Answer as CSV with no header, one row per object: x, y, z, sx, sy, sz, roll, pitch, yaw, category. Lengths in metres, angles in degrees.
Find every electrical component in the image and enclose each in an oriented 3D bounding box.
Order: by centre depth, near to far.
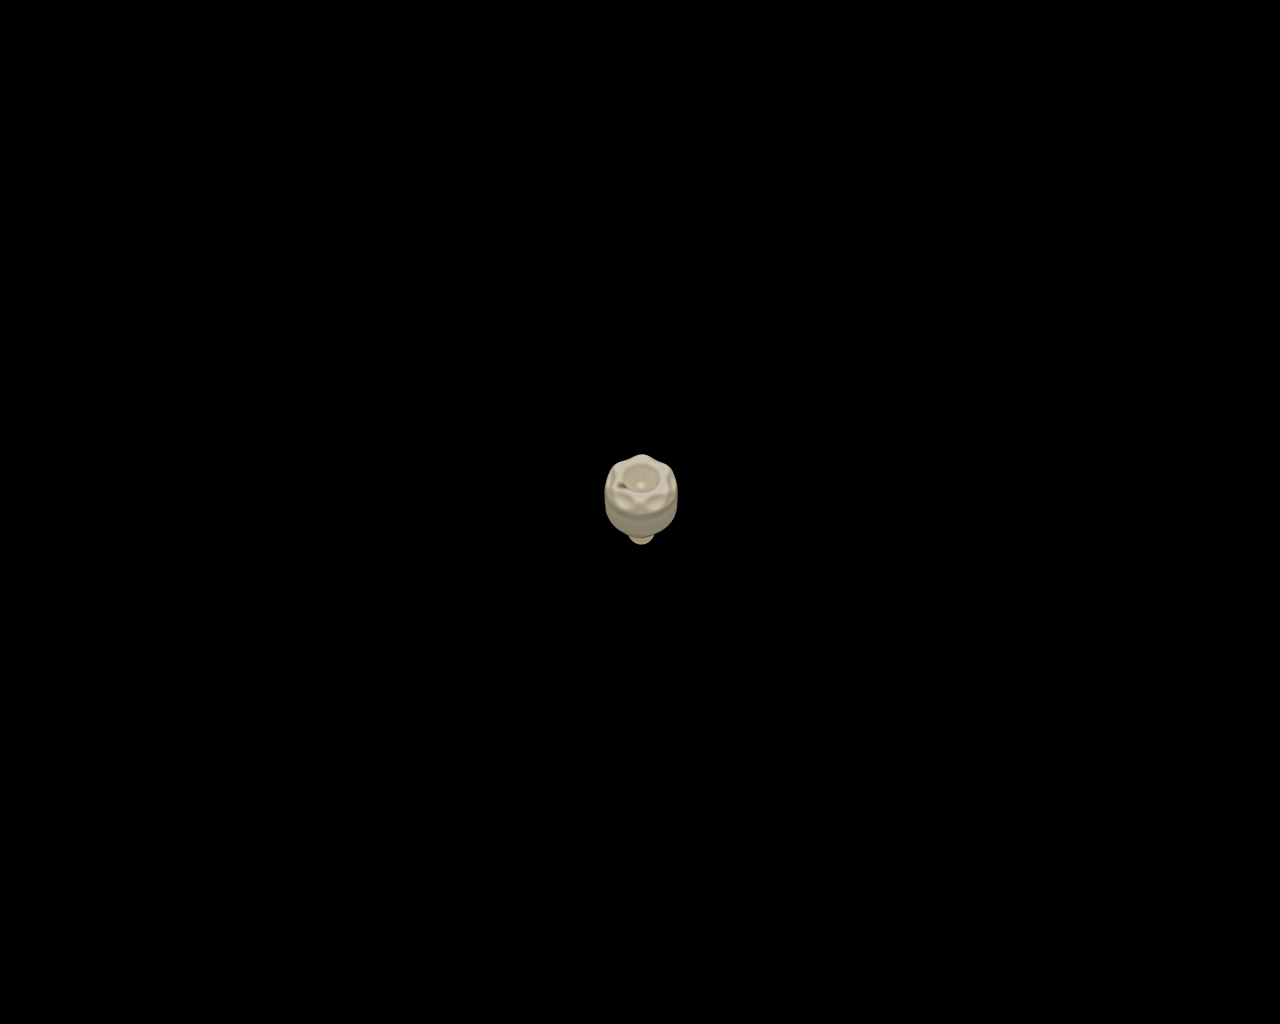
0.001,-0.003,0.650,0.043,0.043,0.062,0,-37,0,electrical component
